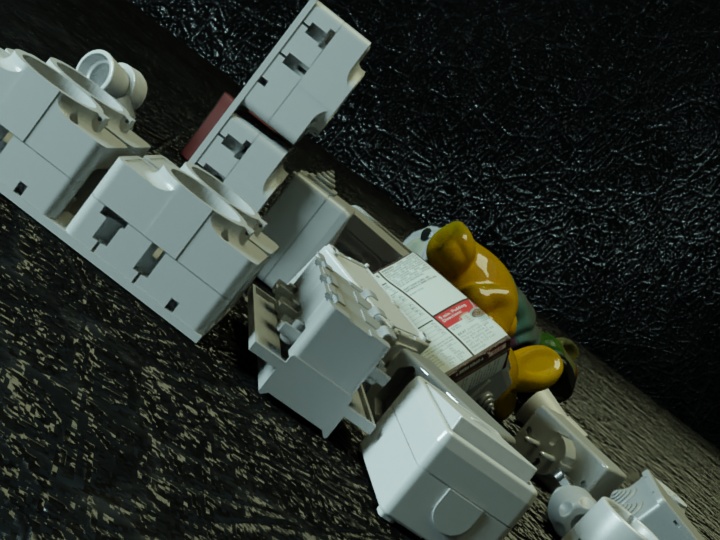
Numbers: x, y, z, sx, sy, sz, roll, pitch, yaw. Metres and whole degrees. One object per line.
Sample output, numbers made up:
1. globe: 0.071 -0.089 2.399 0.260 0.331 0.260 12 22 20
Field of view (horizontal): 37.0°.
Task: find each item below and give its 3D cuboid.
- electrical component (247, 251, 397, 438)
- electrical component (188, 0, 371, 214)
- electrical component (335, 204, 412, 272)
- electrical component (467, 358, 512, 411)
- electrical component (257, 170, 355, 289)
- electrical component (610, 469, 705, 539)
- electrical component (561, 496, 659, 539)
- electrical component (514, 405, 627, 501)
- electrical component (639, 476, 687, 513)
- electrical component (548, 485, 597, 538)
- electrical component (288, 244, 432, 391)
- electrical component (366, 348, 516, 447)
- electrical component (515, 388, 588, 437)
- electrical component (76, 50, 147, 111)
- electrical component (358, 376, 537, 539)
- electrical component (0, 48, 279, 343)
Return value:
1. electrical component: -0.022 0.037 0.609 0.079 0.063 0.121 37 7 -13
2. electrical component: -0.066 -0.106 0.804 0.060 0.186 0.105 38 7 -5
3. electrical component: 0.000 0.000 0.910 0.113 0.078 0.057 42 11 31
4. electrical component: 0.077 0.071 0.836 0.096 0.061 0.061 43 -11 31
5. electrical component: -0.042 -0.031 0.816 0.061 0.096 0.061 38 7 -2
6. electrical component: 0.222 0.202 0.782 0.099 0.048 0.100 52 8 3
7. electrical component: 0.160 0.179 0.687 0.055 0.047 0.055 38 7 -5
8. electrical component: 0.158 0.150 0.866 0.076 0.047 0.083 30 11 -47
9. electrical component: 0.237 0.203 0.892 0.045 0.055 0.045 38 7 -5
10. electrical component: 0.148 0.167 0.755 0.035 0.035 0.061 37 5 -7
11. electrical component: -0.004 0.041 0.719 0.096 0.061 0.062 51 12 28
12. electrical component: 0.056 0.098 0.675 0.083 0.047 0.076 42 8 32
13. electrical component: 0.190 0.152 1.050 0.065 0.044 0.044 46 9 20
14. electrical component: -0.232 -0.175 1.004 0.045 0.045 0.055 42 8 26
15. electrical component: 0.044 0.098 0.559 0.062 0.061 0.096 36 7 -15
16. electrical component: -0.137 -0.049 0.596 0.186 0.060 0.105 38 7 -2
